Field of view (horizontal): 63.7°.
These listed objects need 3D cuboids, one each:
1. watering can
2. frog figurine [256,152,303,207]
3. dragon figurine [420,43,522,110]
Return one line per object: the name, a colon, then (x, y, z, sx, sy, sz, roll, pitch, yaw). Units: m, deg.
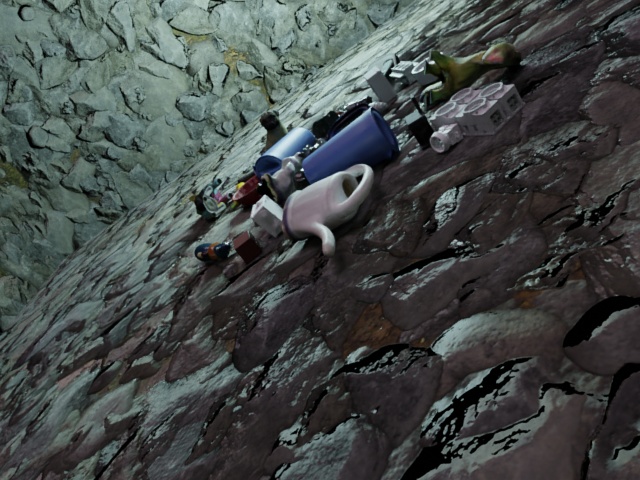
watering can: (0.003, -0.057, 1.126, 0.222, 0.103, 0.355, -22, 25, 36)
frog figurine: (-0.092, -0.175, 1.505, 0.161, 0.124, 0.134, -33, -26, -26)
dragon figurine: (0.378, -0.411, 1.287, 0.242, 0.122, 0.412, -9, 6, 7)
